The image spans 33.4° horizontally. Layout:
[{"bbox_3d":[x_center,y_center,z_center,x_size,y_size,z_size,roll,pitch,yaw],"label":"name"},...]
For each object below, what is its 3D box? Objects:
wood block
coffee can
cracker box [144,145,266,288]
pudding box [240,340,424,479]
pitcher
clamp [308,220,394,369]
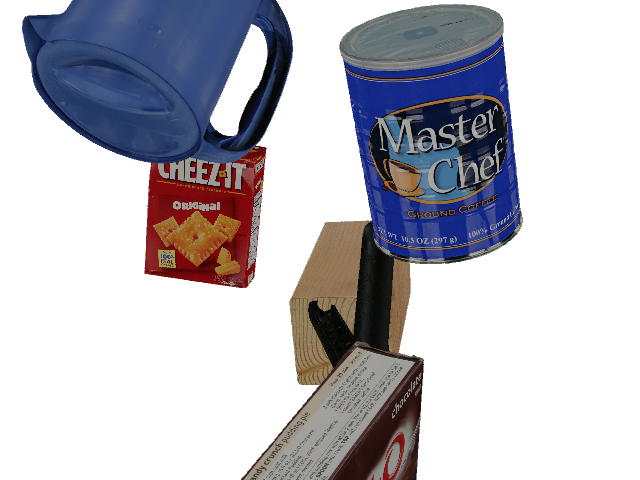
[{"bbox_3d":[0.035,0.055,1.049,0.091,0.090,0.206,-1,20,10],"label":"wood block"},{"bbox_3d":[0.074,-0.070,0.696,0.103,0.140,0.103,-9,28,5],"label":"coffee can"},{"bbox_3d":[-0.177,-0.044,1.620,0.164,0.214,0.072,9,20,7],"label":"cracker box"},{"bbox_3d":[0.006,0.111,0.459,0.039,0.090,0.113,14,33,21],"label":"pudding box"},{"bbox_3d":[-0.098,-0.183,0.813,0.145,0.242,0.149,9,-31,24],"label":"pitcher"},{"bbox_3d":[0.037,0.099,0.833,0.036,0.210,0.165,1,-34,-18],"label":"clamp"}]
